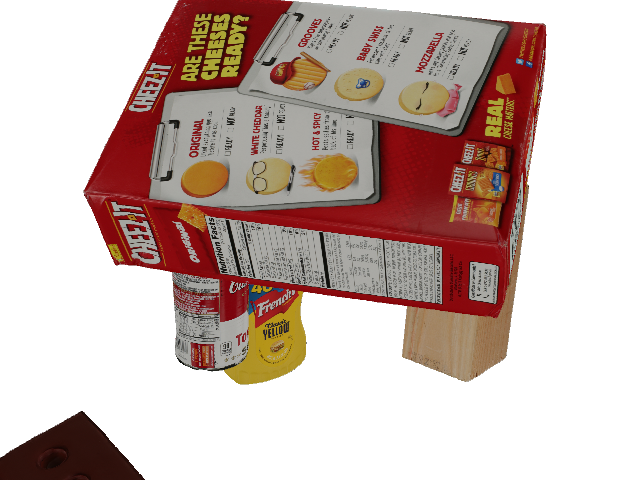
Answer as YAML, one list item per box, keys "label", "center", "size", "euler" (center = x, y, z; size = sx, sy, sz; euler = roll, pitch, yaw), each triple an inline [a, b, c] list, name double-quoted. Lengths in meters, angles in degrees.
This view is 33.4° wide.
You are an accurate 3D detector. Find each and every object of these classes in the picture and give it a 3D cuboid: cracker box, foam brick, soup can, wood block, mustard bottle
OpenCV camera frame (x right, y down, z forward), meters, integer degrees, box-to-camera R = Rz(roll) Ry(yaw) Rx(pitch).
- label: "cracker box"
  center: [0.005, -0.051, 0.579]
  size: [0.214, 0.164, 0.072]
  euler: [7, -38, 13]
- label: "foam brick"
  center: [-0.109, 0.130, 0.497]
  size: [0.052, 0.051, 0.078]
  euler: [-29, 42, -28]
- label: "soup can"
  center: [-0.097, 0.055, 0.936]
  size: [0.068, 0.102, 0.068]
  euler: [1, 26, -1]
- label: "wood block"
  center: [0.158, 0.036, 1.169]
  size: [0.090, 0.206, 0.090]
  euler: [19, 24, 35]
- label: "mustard bottle"
  center: [-0.061, 0.058, 1.156]
  size: [0.096, 0.192, 0.058]
  euler: [-16, 31, -30]
